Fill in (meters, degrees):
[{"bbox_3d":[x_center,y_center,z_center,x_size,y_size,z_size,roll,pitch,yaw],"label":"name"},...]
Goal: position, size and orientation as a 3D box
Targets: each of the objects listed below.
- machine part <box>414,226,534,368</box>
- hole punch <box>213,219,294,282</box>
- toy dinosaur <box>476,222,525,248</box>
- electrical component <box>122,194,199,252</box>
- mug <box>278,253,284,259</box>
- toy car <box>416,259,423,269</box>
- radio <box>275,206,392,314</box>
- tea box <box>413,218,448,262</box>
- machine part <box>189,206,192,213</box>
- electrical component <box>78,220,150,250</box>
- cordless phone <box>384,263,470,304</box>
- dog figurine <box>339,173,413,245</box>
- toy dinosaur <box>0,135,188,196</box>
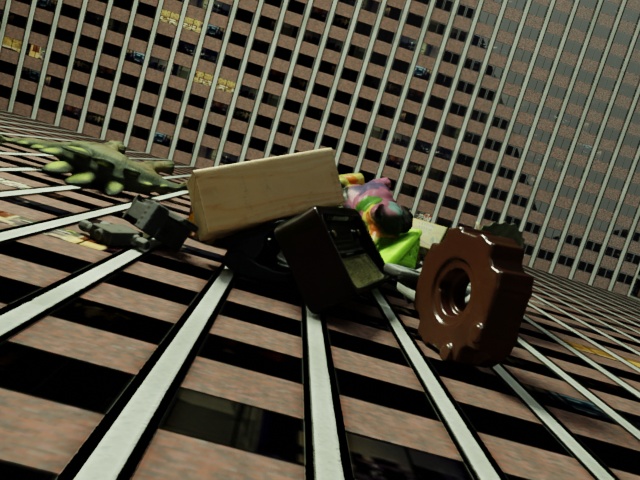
[{"bbox_3d":[0.184,0.068,0.675,0.056,0.179,0.179,13,8,-21],"label":"machine part"},{"bbox_3d":[-0.081,0.023,0.806,0.116,0.092,0.142,-12,2,17],"label":"hole punch"},{"bbox_3d":[0.328,0.053,1.029,0.131,0.192,0.405,16,5,12],"label":"toy dinosaur"},{"bbox_3d":[-0.227,-0.020,0.787,0.119,0.048,0.074,25,-10,41],"label":"electrical component"},{"bbox_3d":[-0.031,0.025,0.914,0.110,0.081,0.107,-13,-17,24],"label":"mug"},{"bbox_3d":[0.211,0.075,1.142,0.074,0.056,0.201,30,15,38],"label":"toy car"},{"bbox_3d":[0.026,0.022,0.774,0.073,0.131,0.229,-28,-7,16],"label":"radio"},{"bbox_3d":[0.251,0.027,1.253,0.098,0.068,0.169,20,-22,28],"label":"tea box"},{"bbox_3d":[-0.174,-0.066,1.210,0.201,0.087,0.201,19,6,12],"label":"machine part"},{"bbox_3d":[-0.283,-0.007,0.741,0.094,0.021,0.063,21,8,24],"label":"electrical component"},{"bbox_3d":[0.154,0.067,0.831,0.184,0.088,0.147,22,4,-29],"label":"cordless phone"},{"bbox_3d":[0.086,-0.057,1.073,0.192,0.108,0.219,6,20,4],"label":"dog figurine"},{"bbox_3d":[-0.500,-0.171,1.198,0.472,0.105,0.198,13,10,7],"label":"toy dinosaur"}]
